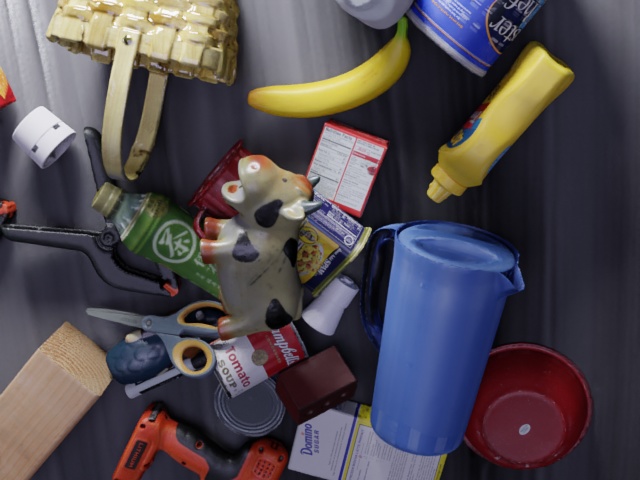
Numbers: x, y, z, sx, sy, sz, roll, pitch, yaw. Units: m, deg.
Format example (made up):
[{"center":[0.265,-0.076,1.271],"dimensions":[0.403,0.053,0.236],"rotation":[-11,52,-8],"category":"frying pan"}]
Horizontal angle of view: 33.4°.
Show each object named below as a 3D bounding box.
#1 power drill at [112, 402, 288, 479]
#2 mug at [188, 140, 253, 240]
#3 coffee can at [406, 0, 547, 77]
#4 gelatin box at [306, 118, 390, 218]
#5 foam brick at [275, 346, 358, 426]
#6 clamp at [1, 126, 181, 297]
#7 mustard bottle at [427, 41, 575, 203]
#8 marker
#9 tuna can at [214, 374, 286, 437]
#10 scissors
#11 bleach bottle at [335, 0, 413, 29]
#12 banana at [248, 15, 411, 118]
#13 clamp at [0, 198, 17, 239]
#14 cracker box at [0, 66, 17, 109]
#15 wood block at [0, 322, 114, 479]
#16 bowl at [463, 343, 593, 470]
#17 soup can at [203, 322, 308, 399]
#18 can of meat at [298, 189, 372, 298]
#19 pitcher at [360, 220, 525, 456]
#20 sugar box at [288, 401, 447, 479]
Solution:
[{"center":[-0.152,0.294,1.296],"dimensions":[0.187,0.057,0.184],"rotation":[25,105,-3],"category":"power drill"},{"center":[-0.090,-0.040,1.157],"dimensions":[0.081,0.117,0.093],"rotation":[39,153,-10],"category":"mug"},{"center":[0.168,-0.248,1.056],"dimensions":[0.103,0.102,0.140],"rotation":[39,108,-5],"category":"coffee can"},{"center":[0.027,-0.079,1.168],"dimensions":[0.073,0.030,0.089],"rotation":[21,110,3],"category":"gelatin box"},{"center":[-0.005,0.166,1.212],"dimensions":[0.078,0.053,0.051],"rotation":[-25,67,-16],"category":"foam brick"},{"center":[-0.237,-0.016,1.221],"dimensions":[0.210,0.036,0.165],"rotation":[34,102,-7],"category":"clamp"},{"center":[0.178,-0.114,1.100],"dimensions":[0.058,0.096,0.192],"rotation":[38,108,-5],"category":"mustard bottle"},{"center":[-0.178,0.159,1.276],"dimensions":[0.121,0.020,0.020],"rotation":[-24,102,15],"category":"marker"},{"center":[-0.080,0.187,1.263],"dimensions":[0.086,0.033,0.086],"rotation":[2,107,7],"category":"tuna can"},{"center":[-0.186,0.113,1.203],"dimensions":[0.202,0.016,0.096],"rotation":[-8,68,24],"category":"scissors"},{"center":[0.042,-0.248,0.996],"dimensions":[0.102,0.250,0.068],"rotation":[41,108,-5],"category":"bleach bottle"},{"center":[0.020,-0.169,1.134],"dimensions":[0.198,0.037,0.069],"rotation":[-25,110,19],"category":"banana"},{"center":[-0.433,0.001,1.253],"dimensions":[0.171,0.039,0.120],"rotation":[-12,105,11],"category":"clamp"},{"center":[-0.458,-0.218,1.173],"dimensions":[0.164,0.072,0.213],"rotation":[-20,102,12],"category":"cracker box"},{"center":[-0.342,0.210,1.278],"dimensions":[0.090,0.090,0.206],"rotation":[40,108,-5],"category":"wood block"},{"center":[0.230,0.201,1.213],"dimensions":[0.162,0.055,0.162],"rotation":[2,108,7],"category":"bowl"},{"center":[-0.073,0.127,1.208],"dimensions":[0.102,0.068,0.068],"rotation":[-28,102,-9],"category":"soup can"},{"center":[-0.008,0.001,1.169],"dimensions":[0.084,0.057,0.102],"rotation":[37,131,-7],"category":"can of meat"},{"center":[0.119,0.104,1.170],"dimensions":[0.145,0.149,0.243],"rotation":[6,112,-10],"category":"pitcher"},{"center":[0.058,0.245,1.256],"dimensions":[0.176,0.048,0.093],"rotation":[16,108,7],"category":"sugar box"}]
